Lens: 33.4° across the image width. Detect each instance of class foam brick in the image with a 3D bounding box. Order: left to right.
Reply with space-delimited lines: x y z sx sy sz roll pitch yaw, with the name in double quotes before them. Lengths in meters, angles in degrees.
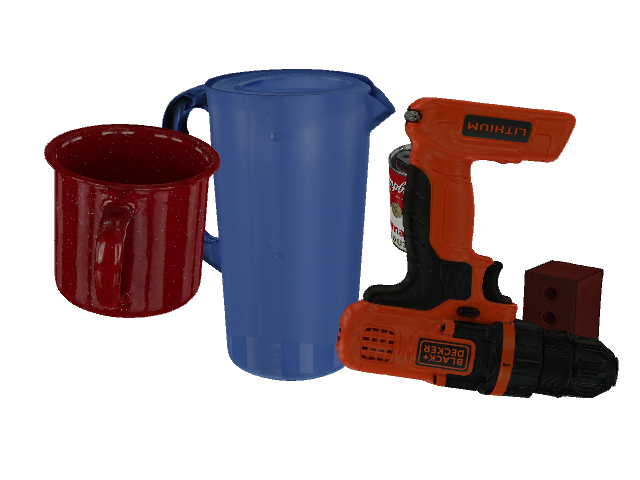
"foam brick" 0.213 0.062 0.940 0.053 0.078 0.051 11 18 39

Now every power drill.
"power drill" 0.112 0.007 0.686 0.184 0.188 0.057 8 5 -3

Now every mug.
"mug" -0.104 -0.005 0.576 0.093 0.081 0.117 5 25 -5

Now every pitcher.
"pitcher" -0.035 -0.016 0.868 0.144 0.243 0.149 -10 20 -31

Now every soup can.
"soup can" 0.107 -0.044 1.136 0.068 0.102 0.068 -3 35 2
